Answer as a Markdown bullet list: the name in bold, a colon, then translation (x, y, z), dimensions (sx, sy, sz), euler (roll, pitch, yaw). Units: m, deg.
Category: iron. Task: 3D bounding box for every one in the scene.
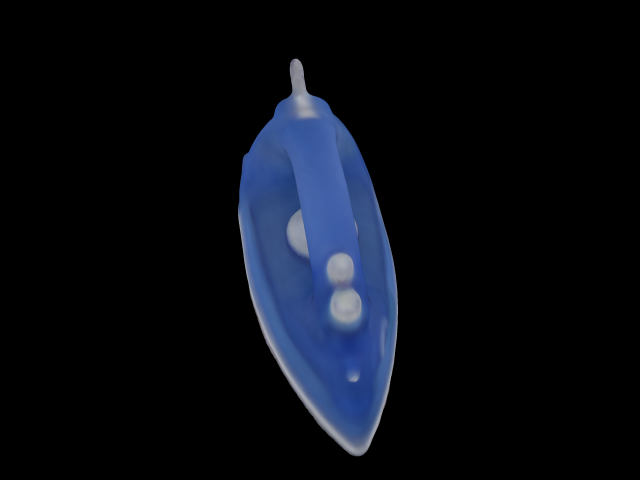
- **iron**: translation (0.004, 0.001, 0.400), dimensions (0.118, 0.141, 0.258), euler (-9, 54, -7)
